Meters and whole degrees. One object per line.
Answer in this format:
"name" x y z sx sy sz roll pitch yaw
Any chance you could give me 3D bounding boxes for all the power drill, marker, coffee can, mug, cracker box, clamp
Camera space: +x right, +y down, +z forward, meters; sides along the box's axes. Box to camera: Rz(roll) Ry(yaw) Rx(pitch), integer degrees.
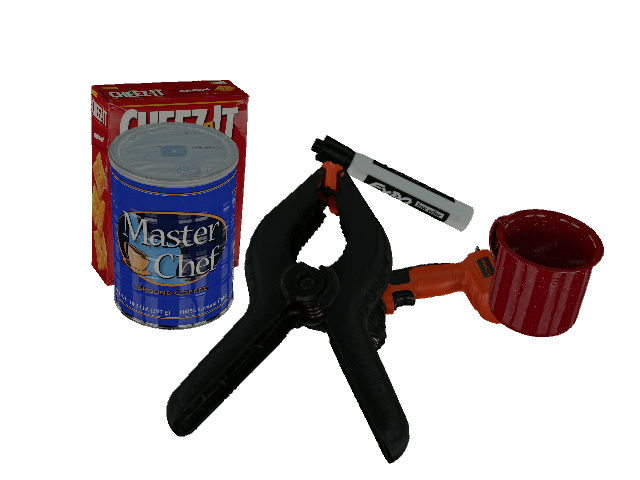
"power drill" 0.112 0.063 1.197 0.187 0.057 0.184 -3 28 -3
"marker" 0.049 -0.040 0.739 0.121 0.020 0.020 26 -4 -8
"coffee can" -0.120 -0.013 0.878 0.103 0.140 0.103 3 31 -2
"mug" 0.189 0.025 0.953 0.093 0.081 0.117 -16 41 -28
"cracker box" -0.169 -0.065 1.195 0.163 0.214 0.072 -7 26 -27
"clamp" 0.003 0.037 0.555 0.120 0.171 0.039 16 -28 10
